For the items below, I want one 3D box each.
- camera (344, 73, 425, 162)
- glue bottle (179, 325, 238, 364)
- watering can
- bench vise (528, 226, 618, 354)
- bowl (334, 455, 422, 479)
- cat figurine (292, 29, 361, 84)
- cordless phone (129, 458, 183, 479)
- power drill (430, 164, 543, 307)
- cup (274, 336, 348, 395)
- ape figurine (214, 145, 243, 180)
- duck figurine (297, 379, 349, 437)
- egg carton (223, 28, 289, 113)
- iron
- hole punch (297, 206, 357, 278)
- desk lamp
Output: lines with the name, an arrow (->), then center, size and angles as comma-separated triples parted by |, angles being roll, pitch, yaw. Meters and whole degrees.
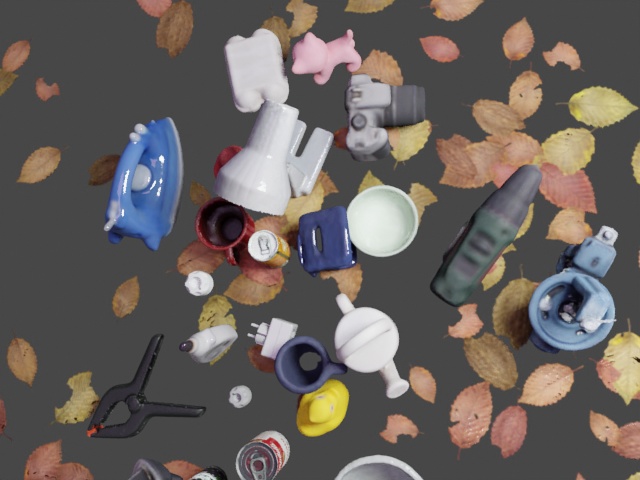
camera -> 0.113, -0.219, 0.994 | 0.136, 0.101, 0.143 | -1, 82, 8
glue bottle -> -0.193, 0.172, 0.943 | 0.078, 0.173, 0.037 | -41, 78, 1
watering can -> 0.078, 0.161, 0.896 | 0.172, 0.194, 0.101 | 35, 88, 11
bench vise -> 0.383, 0.070, 0.854 | 0.121, 0.220, 0.207 | 9, 83, 9
bowl -> 0.097, 0.425, 0.917 | 0.167, 0.075, 0.167 | -1, 82, 8
cat figurine -> 0.005, -0.333, 1.017 | 0.127, 0.118, 0.067 | -25, 79, 4
cordless phone -> -0.304, 0.442, 0.914 | 0.094, 0.185, 0.148 | 10, 83, 10
power drill -> 0.251, 0.000, 0.888 | 0.075, 0.208, 0.230 | 33, 88, 11
cup -> -0.009, 0.206, 0.953 | 0.117, 0.095, 0.092 | 3, 82, 9
ape figurine -> -0.156, -0.138, 1.024 | 0.077, 0.092, 0.076 | 1, 82, 8
duck figurine -> 0.000, 0.281, 0.945 | 0.077, 0.086, 0.104 | 41, 89, 12
egg carton -> -0.116, -0.311, 1.055 | 0.107, 0.069, 0.150 | -14, 80, 6
iron -> -0.322, -0.117, 1.019 | 0.118, 0.141, 0.258 | 9, 83, 9
hole punch -> 0.009, 0.004, 0.981 | 0.101, 0.091, 0.109 | -8, 81, 7
desk lamp -> -0.074, -0.133, 0.950 | 0.117, 0.213, 0.203 | 22, 85, 11
